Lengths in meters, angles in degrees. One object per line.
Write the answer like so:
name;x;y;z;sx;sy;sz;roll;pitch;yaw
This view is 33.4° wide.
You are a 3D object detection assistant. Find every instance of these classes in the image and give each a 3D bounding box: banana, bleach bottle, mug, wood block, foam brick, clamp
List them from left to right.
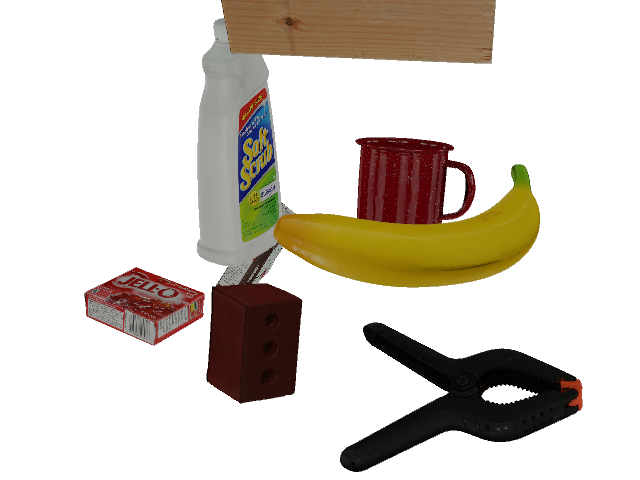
bleach bottle;-0.092;-0.106;1.124;0.068;0.251;0.102;15;32;33
foam brick;-0.051;0.076;0.816;0.052;0.078;0.051;-4;14;-35
wood block;0.033;-0.202;0.827;0.206;0.090;0.091;4;-36;8
mug;0.088;-0.050;1.006;0.117;0.081;0.093;7;12;18
banana;0.067;-0.001;0.643;0.197;0.037;0.070;-12;45;-33
clamp;0.120;0.142;0.935;0.210;0.036;0.164;3;44;19

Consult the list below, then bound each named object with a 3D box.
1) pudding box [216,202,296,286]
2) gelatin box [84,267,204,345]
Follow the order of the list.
pudding box;-0.073;0.012;1.300;0.039;0.090;0.113;34;26;2
gelatin box;-0.167;0.060;1.014;0.089;0.030;0.073;19;28;28
